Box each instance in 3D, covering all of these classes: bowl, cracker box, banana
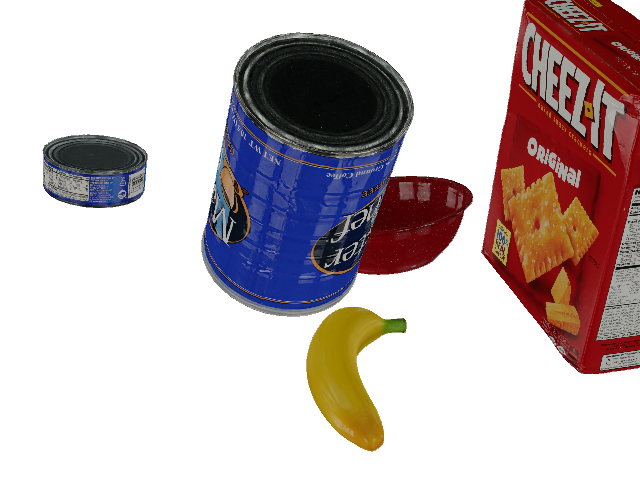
[{"bbox_3d":[0.062,-0.010,0.985,0.162,0.055,0.162,-7,19,2],"label":"bowl"},{"bbox_3d":[0.185,-0.040,0.739,0.072,0.214,0.164,-7,34,-16],"label":"cracker box"},{"bbox_3d":[0.023,0.092,0.797,0.070,0.037,0.197,4,23,9],"label":"banana"}]

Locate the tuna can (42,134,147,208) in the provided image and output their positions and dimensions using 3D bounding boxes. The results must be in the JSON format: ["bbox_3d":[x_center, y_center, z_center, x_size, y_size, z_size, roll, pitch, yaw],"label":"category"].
[{"bbox_3d":[-0.189,-0.058,0.893,0.086,0.034,0.086,7,24,-3],"label":"tuna can"}]

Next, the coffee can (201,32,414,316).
[{"bbox_3d":[-0.012,-0.037,0.638,0.102,0.103,0.140,0,-41,-16],"label":"coffee can"}]
